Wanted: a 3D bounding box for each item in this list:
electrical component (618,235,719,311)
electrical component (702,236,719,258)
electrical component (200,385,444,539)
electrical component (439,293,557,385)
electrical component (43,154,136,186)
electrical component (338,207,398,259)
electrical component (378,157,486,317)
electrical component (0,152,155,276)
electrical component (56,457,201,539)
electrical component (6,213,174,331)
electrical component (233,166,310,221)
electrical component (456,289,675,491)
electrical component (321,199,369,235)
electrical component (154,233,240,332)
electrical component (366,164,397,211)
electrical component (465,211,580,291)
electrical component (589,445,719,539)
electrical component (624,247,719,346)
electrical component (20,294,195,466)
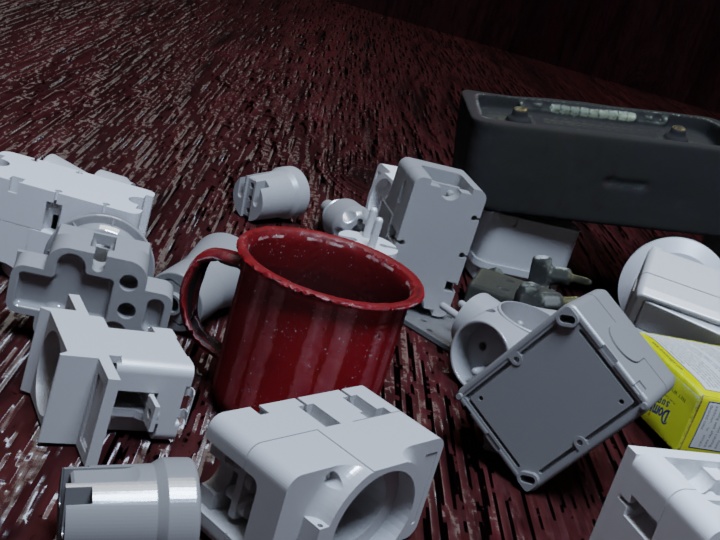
[{"bbox_3d":[0.237,0.013,0.815,0.080,0.080,0.051,21,15,11],"label":"electrical component"},{"bbox_3d":[0.311,0.009,0.856,0.048,0.099,0.100,8,12,-26],"label":"electrical component"},{"bbox_3d":[-0.014,0.086,0.432,0.056,0.050,0.089,30,23,37],"label":"electrical component"},{"bbox_3d":[0.083,0.039,0.655,0.077,0.044,0.079,-4,31,-47],"label":"electrical component"},{"bbox_3d":[-0.174,-0.044,0.674,0.055,0.045,0.045,17,18,0],"label":"electrical component"},{"bbox_3d":[0.000,0.000,0.650,0.047,0.075,0.083,12,19,-14],"label":"electrical component"},{"bbox_3d":[0.041,-0.024,0.716,0.050,0.089,0.055,12,19,-15],"label":"electrical component"},{"bbox_3d":[-0.169,-0.024,0.603,0.089,0.055,0.050,15,18,-4],"label":"electrical component"},{"bbox_3d":[-0.084,0.088,0.386,0.046,0.040,0.040,3,22,-20],"label":"electrical component"},{"bbox_3d":[-0.135,0.005,0.550,0.078,0.058,0.057,13,22,-13],"label":"electrical component"},{"bbox_3d":[-0.068,-0.057,0.815,0.040,0.040,0.046,31,29,36],"label":"electrical component"},{"bbox_3d":[0.100,0.062,0.543,0.061,0.096,0.061,54,29,12],"label":"electrical component"},{"bbox_3d":[-0.013,-0.038,0.815,0.035,0.035,0.061,6,19,-29],"label":"electrical component"},{"bbox_3d":[-0.090,0.009,0.605,0.044,0.044,0.065,21,24,13],"label":"electrical component"},{"bbox_3d":[0.041,-0.046,0.859,0.056,0.050,0.089,8,20,-25],"label":"electrical component"},{"bbox_3d":[0.119,-0.030,0.869,0.078,0.057,0.113,11,19,-15],"label":"electrical component"},{"bbox_3d":[0.163,0.126,0.407,0.150,0.089,0.061,9,20,-22],"label":"electrical component"},{"bbox_3d":[0.233,0.038,0.748,0.096,0.061,0.061,20,45,11],"label":"electrical component"},{"bbox_3d":[-0.110,0.048,0.473,0.064,0.042,0.081,9,20,-31],"label":"electrical component"}]
